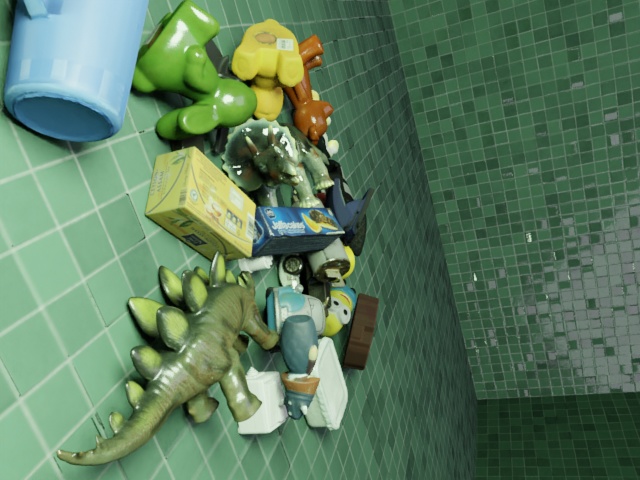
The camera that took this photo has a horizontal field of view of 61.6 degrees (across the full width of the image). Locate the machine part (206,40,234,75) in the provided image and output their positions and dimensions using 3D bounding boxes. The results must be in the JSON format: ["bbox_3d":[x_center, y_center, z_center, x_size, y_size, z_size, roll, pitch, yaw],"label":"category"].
[{"bbox_3d":[-0.181,-0.295,0.883,0.138,0.039,0.084,56,36,-49],"label":"machine part"}]

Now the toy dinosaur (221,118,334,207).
[{"bbox_3d":[-0.067,-0.158,1.017,0.405,0.131,0.192,-70,141,-65],"label":"toy dinosaur"}]

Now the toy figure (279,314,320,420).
[{"bbox_3d":[-0.029,0.191,0.804,0.064,0.058,0.154,-159,-113,-69],"label":"toy figure"}]

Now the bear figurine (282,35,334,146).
[{"bbox_3d":[-0.019,-0.308,1.141,0.195,0.132,0.120,60,-1,0],"label":"bear figurine"}]

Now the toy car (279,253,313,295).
[{"bbox_3d":[-0.045,0.112,1.026,0.073,0.056,0.201,43,39,-67],"label":"toy car"}]

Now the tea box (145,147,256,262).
[{"bbox_3d":[-0.164,-0.044,0.770,0.169,0.068,0.098,47,38,-53],"label":"tea box"}]

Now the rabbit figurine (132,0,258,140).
[{"bbox_3d":[-0.161,-0.210,0.734,0.170,0.121,0.159,36,69,-31],"label":"rabbit figurine"}]

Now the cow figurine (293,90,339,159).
[{"bbox_3d":[-0.019,-0.257,1.246,0.098,0.068,0.167,-55,131,-53],"label":"cow figurine"}]

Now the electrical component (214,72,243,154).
[{"bbox_3d":[-0.165,-0.202,0.855,0.075,0.048,0.119,-49,157,-61],"label":"electrical component"}]

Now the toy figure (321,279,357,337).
[{"bbox_3d":[0.033,0.149,1.176,0.180,0.082,0.089,-55,166,-71],"label":"toy figure"}]

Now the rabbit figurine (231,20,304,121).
[{"bbox_3d":[-0.105,-0.304,0.993,0.173,0.122,0.162,96,-16,-48],"label":"rabbit figurine"}]

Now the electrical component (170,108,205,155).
[{"bbox_3d":[-0.196,-0.146,0.798,0.063,0.021,0.094,9,72,-69],"label":"electrical component"}]

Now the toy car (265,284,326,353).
[{"bbox_3d":[-0.042,0.138,0.905,0.161,0.103,0.109,103,-16,-71],"label":"toy car"}]

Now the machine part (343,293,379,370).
[{"bbox_3d":[0.097,0.214,1.255,0.179,0.056,0.179,12,91,-85],"label":"machine part"}]

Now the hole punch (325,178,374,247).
[{"bbox_3d":[0.048,-0.058,1.125,0.142,0.092,0.116,128,-17,-71],"label":"hole punch"}]

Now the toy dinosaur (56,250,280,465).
[{"bbox_3d":[-0.156,0.135,0.675,0.471,0.105,0.198,-75,141,-66],"label":"toy dinosaur"}]

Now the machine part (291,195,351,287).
[{"bbox_3d":[-0.002,-0.003,1.076,0.079,0.079,0.243,49,13,-54],"label":"machine part"}]

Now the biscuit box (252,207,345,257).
[{"bbox_3d":[-0.045,-0.017,0.925,0.202,0.063,0.059,-4,60,-54],"label":"biscuit box"}]

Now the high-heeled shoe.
[{"bbox_3d":[0.046,-0.077,1.281,0.145,0.086,0.248,145,-65,-79],"label":"high-heeled shoe"}]

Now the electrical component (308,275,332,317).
[{"bbox_3d":[-0.008,0.108,1.089,0.045,0.078,0.102,39,46,-54],"label":"electrical component"}]
